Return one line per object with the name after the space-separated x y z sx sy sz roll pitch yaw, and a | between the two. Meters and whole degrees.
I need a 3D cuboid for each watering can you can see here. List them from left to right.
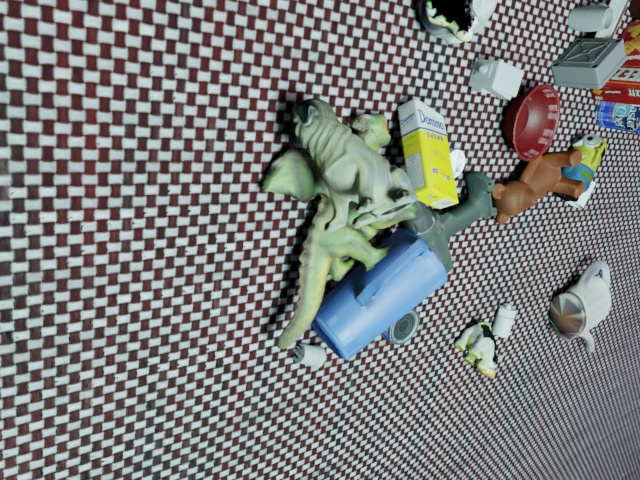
0.766 0.225 1.499 0.226 0.105 0.341 -20 119 -29 | watering can

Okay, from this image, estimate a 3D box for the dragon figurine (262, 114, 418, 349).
0.003 -0.042 0.837 0.240 0.122 0.414 46 76 -22 | dragon figurine

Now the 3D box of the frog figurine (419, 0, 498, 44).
0.234 -0.405 0.868 0.162 0.122 0.135 -54 133 -57 | frog figurine
